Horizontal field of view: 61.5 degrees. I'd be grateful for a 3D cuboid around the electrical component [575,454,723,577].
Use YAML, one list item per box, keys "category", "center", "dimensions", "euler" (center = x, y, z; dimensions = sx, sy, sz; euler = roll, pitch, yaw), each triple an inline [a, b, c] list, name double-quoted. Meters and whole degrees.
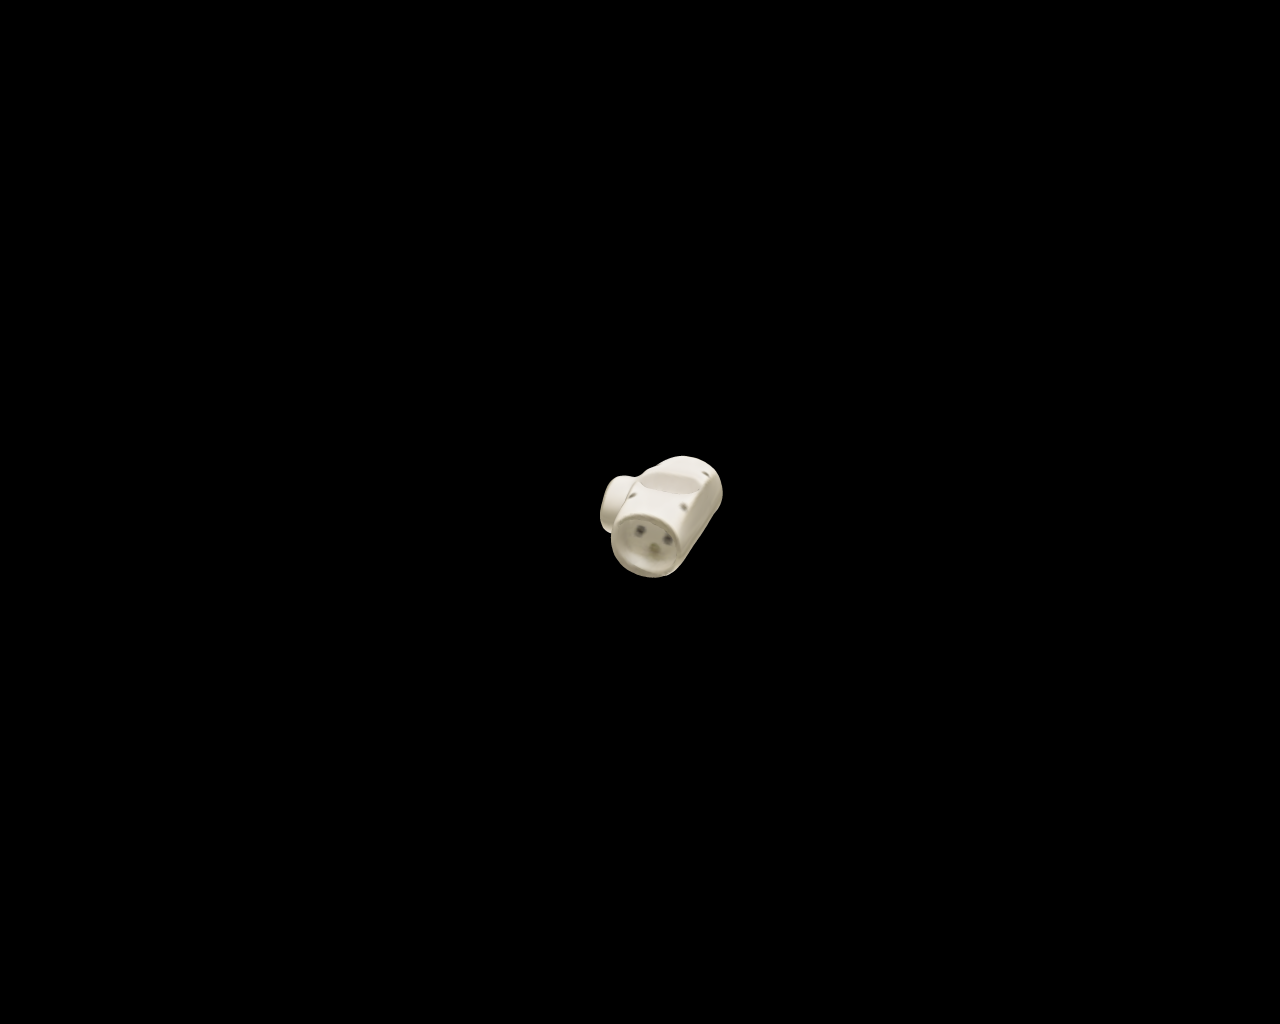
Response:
- category: "electrical component"
  center: [0.001, -0.003, 0.650]
  dimensions: [0.079, 0.043, 0.077]
  euler: [12, 33, 19]
